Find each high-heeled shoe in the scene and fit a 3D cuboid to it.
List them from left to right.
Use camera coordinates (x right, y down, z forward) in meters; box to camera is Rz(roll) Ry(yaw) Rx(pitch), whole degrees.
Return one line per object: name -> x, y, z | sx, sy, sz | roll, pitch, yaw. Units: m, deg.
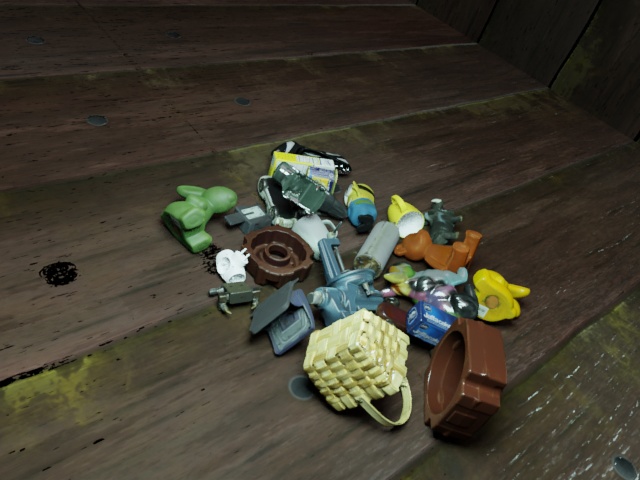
high-heeled shoe -> -0.021, -0.228, 1.588 | 0.145, 0.086, 0.248 | 32, 27, 32

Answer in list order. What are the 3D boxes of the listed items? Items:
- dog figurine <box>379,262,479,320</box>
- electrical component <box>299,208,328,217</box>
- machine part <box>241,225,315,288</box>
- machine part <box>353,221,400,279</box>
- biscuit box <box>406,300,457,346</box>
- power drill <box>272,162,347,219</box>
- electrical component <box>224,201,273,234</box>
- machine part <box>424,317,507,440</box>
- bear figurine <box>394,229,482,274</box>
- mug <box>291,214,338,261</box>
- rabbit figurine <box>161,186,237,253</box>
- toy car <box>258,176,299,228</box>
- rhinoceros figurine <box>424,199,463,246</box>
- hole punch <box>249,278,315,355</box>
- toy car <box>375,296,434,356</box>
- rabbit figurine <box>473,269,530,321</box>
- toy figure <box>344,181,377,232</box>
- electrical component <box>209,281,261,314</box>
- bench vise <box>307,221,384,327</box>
dog figurine -> 0.250, 0.132, 1.292 | 0.219, 0.108, 0.192 | 4, 45, -12
electrical component -> -0.027, -0.085, 1.485 | 0.094, 0.021, 0.063 | -1, 44, -23
machine part -> -0.104, 0.039, 1.289 | 0.179, 0.056, 0.179 | 12, 39, -10
machine part -> 0.149, 0.024, 1.391 | 0.079, 0.079, 0.243 | 26, 40, 7
biscuit box -> 0.288, 0.207, 1.188 | 0.202, 0.059, 0.063 | 25, 42, -13
power drill -> -0.021, -0.120, 1.385 | 0.232, 0.086, 0.207 | 35, 13, -3
electrical component -> -0.186, -0.049, 1.360 | 0.119, 0.047, 0.075 | -24, 57, -40
machine part -> 0.286, 0.273, 1.068 | 0.087, 0.200, 0.201 | 19, 39, -5
bear figurine -> 0.302, 0.015, 1.407 | 0.196, 0.131, 0.120 | 31, 39, 27
mug -> -0.003, -0.004, 1.365 | 0.109, 0.080, 0.107 | -17, 62, -32
rabbit figurine -> -0.283, -0.069, 1.296 | 0.170, 0.121, 0.159 | -36, 42, -29
toy car -> -0.114, -0.102, 1.445 | 0.073, 0.056, 0.202 | 4, 43, -29
rhinoceros figurine -> 0.351, -0.044, 1.561 | 0.112, 0.073, 0.190 | 11, 41, 5
hole punch -> -0.075, 0.160, 1.114 | 0.092, 0.142, 0.116 | 43, 19, -17
toy car -> 0.214, 0.204, 1.223 | 0.202, 0.053, 0.089 | 28, 39, -12
rabbit figurine -> 0.447, 0.127, 1.371 | 0.162, 0.121, 0.173 | 17, 21, 6
toy figure -> 0.118, -0.090, 1.507 | 0.089, 0.082, 0.180 | 24, 28, -25
electrical component -> -0.183, 0.125, 1.172 | 0.102, 0.045, 0.078 | -8, 19, -33
bench vise -> 0.039, 0.087, 1.227 | 0.223, 0.129, 0.241 | 0, 61, -33
